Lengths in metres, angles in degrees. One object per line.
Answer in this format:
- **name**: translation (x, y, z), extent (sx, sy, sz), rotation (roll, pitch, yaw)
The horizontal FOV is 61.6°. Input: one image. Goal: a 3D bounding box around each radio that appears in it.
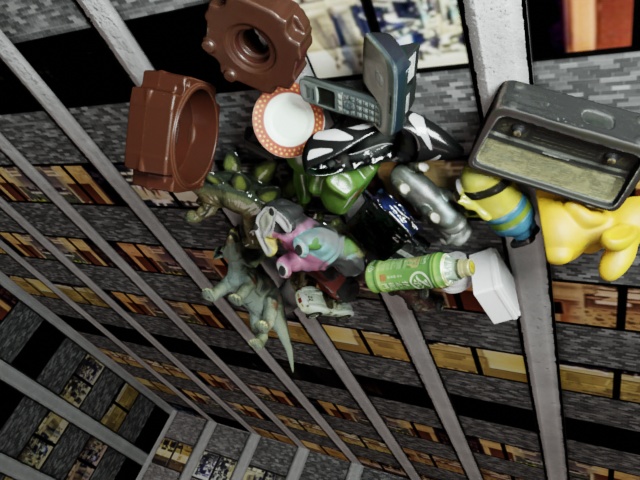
- **radio**: translation (0.346, -0.137, 0.776), extent (0.230, 0.073, 0.131), rotation (18, 147, 9)

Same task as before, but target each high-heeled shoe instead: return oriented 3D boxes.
- **high-heeled shoe**: translation (0.098, -0.138, 0.873), extent (0.249, 0.145, 0.086), rotation (16, 148, 17)

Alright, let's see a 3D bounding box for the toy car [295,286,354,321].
- **toy car**: translation (0.017, 0.160, 1.358), extent (0.201, 0.073, 0.056), rotation (13, 135, -47)

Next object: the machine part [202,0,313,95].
- **machine part**: translation (-0.099, -0.311, 0.840), extent (0.179, 0.056, 0.179), rotation (16, 146, 11)

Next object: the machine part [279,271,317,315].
- **machine part**: translation (-0.072, 0.140, 1.450), extent (0.079, 0.079, 0.243), rotation (30, 146, -7)

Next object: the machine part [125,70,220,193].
- **machine part**: translation (-0.254, -0.188, 0.955), extent (0.087, 0.200, 0.201), rotation (12, -169, 11)

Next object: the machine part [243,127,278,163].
- **machine part**: translation (-0.101, -0.201, 1.018), extent (0.084, 0.039, 0.139), rotation (35, 148, -6)

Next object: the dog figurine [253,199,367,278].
- **dog figurine**: translation (-0.002, -0.003, 1.085), extent (0.192, 0.219, 0.108), rotation (56, 130, 25)

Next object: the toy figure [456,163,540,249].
- **toy figure**: translation (0.305, -0.067, 0.901), extent (0.180, 0.082, 0.089), rotation (43, 127, -15)

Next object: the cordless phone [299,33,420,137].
- **cordless phone**: translation (0.051, -0.246, 0.813), extent (0.184, 0.089, 0.146), rotation (19, 148, 18)

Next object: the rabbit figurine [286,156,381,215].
- **rabbit figurine**: translation (0.006, -0.135, 1.001), extent (0.170, 0.121, 0.159), rotation (42, 155, 7)

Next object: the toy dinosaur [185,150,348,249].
- **toy dinosaur**: translation (-0.126, -0.075, 1.143), extent (0.471, 0.105, 0.198), rotation (17, 140, -9)

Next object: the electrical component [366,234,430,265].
- **electrical component**: translation (0.153, 0.022, 1.149), extent (0.115, 0.058, 0.134), rotation (32, 147, -7)

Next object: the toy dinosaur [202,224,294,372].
- **toy dinosaur**: translation (-0.159, 0.141, 1.378), extent (0.131, 0.192, 0.404), rotation (-11, 123, 37)

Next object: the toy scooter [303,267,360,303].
- **toy scooter**: translation (0.014, 0.080, 1.306), extent (0.135, 0.075, 0.183), rotation (28, 168, 37)

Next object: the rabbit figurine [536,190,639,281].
- **rabbit figurine**: translation (0.435, -0.024, 0.834), extent (0.173, 0.162, 0.121), rotation (-9, 125, 16)

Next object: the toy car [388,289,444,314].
- **toy car**: translation (0.222, 0.135, 1.231), extent (0.089, 0.053, 0.202), rotation (1, 160, 28)

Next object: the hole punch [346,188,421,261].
- **hole punch**: translation (0.131, -0.039, 1.029), extent (0.142, 0.092, 0.115), rotation (48, 143, 3)

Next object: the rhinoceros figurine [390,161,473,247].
- **rhinoceros figurine**: translation (0.198, -0.061, 0.960), extent (0.190, 0.073, 0.112), rotation (42, 171, -10)
